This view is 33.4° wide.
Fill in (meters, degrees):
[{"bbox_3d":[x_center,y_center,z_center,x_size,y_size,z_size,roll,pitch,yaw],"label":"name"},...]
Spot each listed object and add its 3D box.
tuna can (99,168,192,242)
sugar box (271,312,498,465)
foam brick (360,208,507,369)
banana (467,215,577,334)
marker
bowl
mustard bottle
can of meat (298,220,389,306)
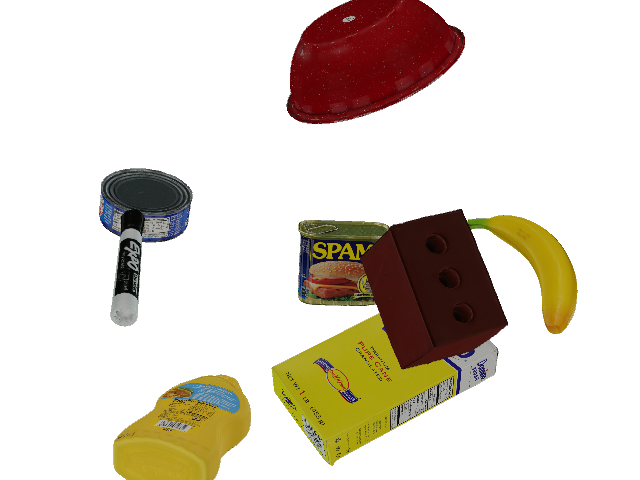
[{"bbox_3d":[-0.165,-0.033,1.007,0.086,0.034,0.086,9,30,-5],"label":"tuna can"},{"bbox_3d":[0.056,0.113,0.926,0.176,0.048,0.093,-27,52,-17],"label":"sugar box"},{"bbox_3d":[0.067,0.030,0.641,0.052,0.078,0.051,-13,-16,-26],"label":"foam brick"},{"bbox_3d":[0.227,0.026,1.122,0.069,0.037,0.198,-29,38,-1],"label":"banana"},{"bbox_3d":[-0.142,0.016,0.789,0.020,0.020,0.121,0,38,-6],"label":"marker"},{"bbox_3d":[0.036,-0.162,0.891,0.162,0.055,0.162,-20,28,11],"label":"bowl"},{"bbox_3d":[-0.122,0.180,1.057,0.096,0.058,0.191,7,18,15],"label":"mustard bottle"},{"bbox_3d":[0.024,0.026,1.192,0.102,0.084,0.057,2,17,-2],"label":"can of meat"}]
